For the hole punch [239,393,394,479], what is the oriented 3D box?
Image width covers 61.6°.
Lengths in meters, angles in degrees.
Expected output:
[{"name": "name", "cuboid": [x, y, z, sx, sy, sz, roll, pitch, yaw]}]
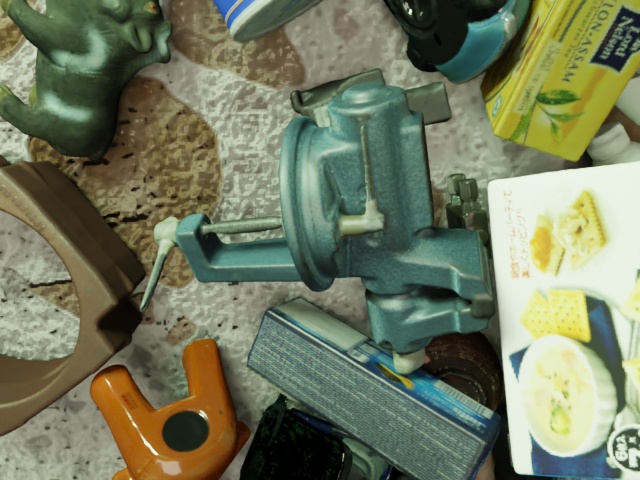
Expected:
[{"name": "hole punch", "cuboid": [-0.006, 0.212, 0.462, 0.092, 0.116, 0.142, 26, 79, -43]}]

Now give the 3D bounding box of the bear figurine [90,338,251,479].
[{"name": "bear figurine", "cuboid": [-0.132, 0.205, 0.493, 0.120, 0.132, 0.195, -14, 140, -29]}]

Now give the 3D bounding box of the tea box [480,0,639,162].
[{"name": "tea box", "cuboid": [0.179, -0.153, 0.366, 0.068, 0.098, 0.169, 16, 129, -2]}]

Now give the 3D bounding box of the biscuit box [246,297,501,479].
[{"name": "biscuit box", "cuboid": [0.040, 0.123, 0.439, 0.203, 0.059, 0.062, 28, 108, 23]}]

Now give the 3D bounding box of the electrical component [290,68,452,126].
[{"name": "electrical component", "cuboid": [0.040, -0.100, 0.434, 0.119, 0.048, 0.074, -17, 104, 4]}]

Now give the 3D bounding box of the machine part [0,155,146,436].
[{"name": "machine part", "cuboid": [-0.271, 0.043, 0.455, 0.201, 0.087, 0.201, -36, 99, 9]}]

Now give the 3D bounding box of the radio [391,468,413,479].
[{"name": "radio", "cuboid": [0.042, 0.305, 0.521, 0.229, 0.073, 0.131, -36, 101, 8]}]

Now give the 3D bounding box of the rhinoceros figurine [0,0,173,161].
[{"name": "rhinoceros figurine", "cuboid": [-0.171, -0.152, 0.406, 0.112, 0.073, 0.190, 26, 106, -3]}]

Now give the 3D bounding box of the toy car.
[{"name": "toy car", "cuboid": [0.096, -0.204, 0.390, 0.103, 0.109, 0.161, -37, 89, -15]}]

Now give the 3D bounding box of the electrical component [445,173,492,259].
[{"name": "electrical component", "cuboid": [0.124, -0.008, 0.448, 0.021, 0.063, 0.093, -10, 104, 3]}]

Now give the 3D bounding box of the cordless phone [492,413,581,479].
[{"name": "cordless phone", "cuboid": [0.259, 0.199, 0.498, 0.184, 0.089, 0.146, -15, 104, -15]}]

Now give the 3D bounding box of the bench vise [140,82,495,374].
[{"name": "bench vise", "cuboid": [-0.003, 0.005, 0.393, 0.241, 0.129, 0.223, -5, 131, 16]}]
